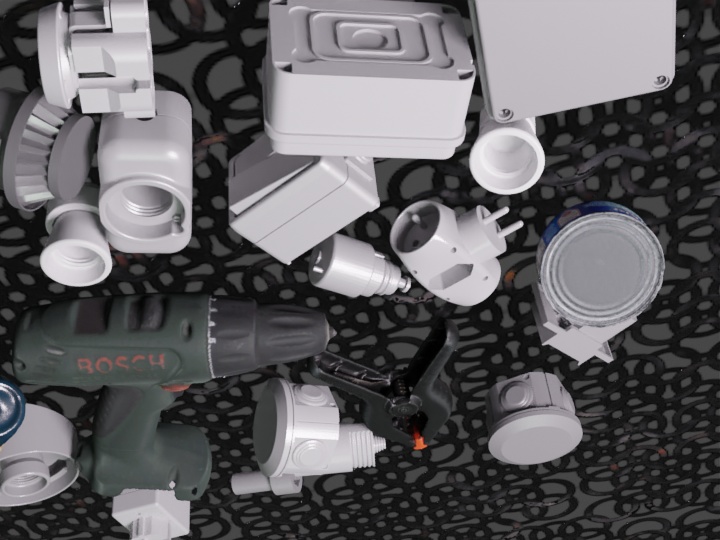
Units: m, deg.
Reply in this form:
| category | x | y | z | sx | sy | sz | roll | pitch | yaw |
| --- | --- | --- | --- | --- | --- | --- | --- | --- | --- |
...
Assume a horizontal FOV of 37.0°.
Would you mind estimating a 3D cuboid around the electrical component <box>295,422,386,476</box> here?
| category | x | y | z | sx | sy | sz | roll | pitch | yaw |
| --- | --- | --- | --- | --- | --- | --- | --- | --- | --- |
| electrical component | -0.018 | 0.155 | 0.942 | 0.081 | 0.043 | 0.043 | -5 | 140 | -1 |

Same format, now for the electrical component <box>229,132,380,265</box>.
| category | x | y | z | sx | sy | sz | roll | pitch | yaw |
| --- | --- | --- | --- | --- | --- | --- | --- | --- | --- |
| electrical component | -0.034 | -0.060 | 0.672 | 0.096 | 0.061 | 0.061 | -32 | 134 | 27 |

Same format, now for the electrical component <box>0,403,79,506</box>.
| category | x | y | z | sx | sy | sz | roll | pitch | yaw |
| --- | --- | --- | --- | --- | --- | --- | --- | --- | --- |
| electrical component | -0.289 | 0.155 | 0.910 | 0.099 | 0.064 | 0.099 | -15 | 145 | -10 |

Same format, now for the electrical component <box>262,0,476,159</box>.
| category | x | y | z | sx | sy | sz | roll | pitch | yaw |
| --- | --- | --- | --- | --- | --- | --- | --- | --- | --- |
| electrical component | 0.003 | -0.108 | 0.609 | 0.113 | 0.078 | 0.057 | 1 | 136 | -8 |

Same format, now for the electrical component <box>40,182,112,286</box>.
| category | x | y | z | sx | sy | sz | roll | pitch | yaw |
| --- | --- | --- | --- | --- | --- | --- | --- | --- | --- |
| electrical component | -0.183 | -0.024 | 0.701 | 0.045 | 0.055 | 0.045 | -4 | 140 | -3 |

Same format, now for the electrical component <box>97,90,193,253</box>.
| category | x | y | z | sx | sy | sz | roll | pitch | yaw |
| --- | --- | --- | --- | --- | --- | --- | --- | --- | --- |
| electrical component | -0.132 | -0.056 | 0.666 | 0.054 | 0.059 | 0.095 | 0 | 139 | -8 |

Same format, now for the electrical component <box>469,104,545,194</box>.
| category | x | y | z | sx | sy | sz | roll | pitch | yaw |
| --- | --- | --- | --- | --- | --- | --- | --- | --- | --- |
| electrical component | 0.090 | -0.081 | 0.660 | 0.044 | 0.065 | 0.044 | 4 | 124 | 6 |

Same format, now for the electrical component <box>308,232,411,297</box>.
| category | x | y | z | sx | sy | sz | roll | pitch | yaw |
| --- | --- | --- | --- | --- | --- | --- | --- | --- | --- |
| electrical component | 0.000 | 0.000 | 0.764 | 0.078 | 0.040 | 0.040 | 17 | 134 | -25 |

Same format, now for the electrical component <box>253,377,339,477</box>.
| category | x | y | z | sx | sy | sz | roll | pitch | yaw |
| --- | --- | --- | --- | --- | --- | --- | --- | --- | --- |
| electrical component | -0.054 | 0.129 | 0.880 | 0.051 | 0.080 | 0.080 | 7 | 138 | -23 |

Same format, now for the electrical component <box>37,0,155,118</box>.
| category | x | y | z | sx | sy | sz | roll | pitch | yaw |
| --- | --- | --- | --- | --- | --- | --- | --- | --- | --- |
| electrical component | -0.145 | -0.119 | 0.593 | 0.057 | 0.058 | 0.078 | -3 | 140 | -8 |

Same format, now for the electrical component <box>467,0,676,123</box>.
| category | x | y | z | sx | sy | sz | roll | pitch | yaw |
| --- | --- | --- | --- | --- | --- | --- | --- | --- | --- |
| electrical component | 0.115 | -0.146 | 0.594 | 0.109 | 0.056 | 0.108 | -11 | 140 | 6 |

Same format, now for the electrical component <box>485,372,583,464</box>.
| category | x | y | z | sx | sy | sz | roll | pitch | yaw |
| --- | --- | --- | --- | --- | --- | --- | --- | --- | --- |
| electrical component | 0.147 | 0.129 | 0.926 | 0.080 | 0.051 | 0.080 | -4 | 140 | -3 |

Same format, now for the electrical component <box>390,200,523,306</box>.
| category | x | y | z | sx | sy | sz | roll | pitch | yaw |
| --- | --- | --- | --- | --- | --- | --- | --- | --- | --- |
| electrical component | 0.075 | -0.019 | 0.748 | 0.079 | 0.043 | 0.077 | -30 | 134 | 25 |

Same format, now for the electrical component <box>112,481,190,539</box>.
| category | x | y | z | sx | sy | sz | roll | pitch | yaw |
| --- | --- | --- | --- | --- | --- | --- | --- | --- | --- |
| electrical component | -0.192 | 0.234 | 0.986 | 0.047 | 0.076 | 0.065 | -16 | 139 | 12 |

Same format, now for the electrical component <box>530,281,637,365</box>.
| category | x | y | z | sx | sy | sz | roll | pitch | yaw |
| --- | --- | --- | --- | --- | --- | --- | --- | --- | --- |
| electrical component | 0.173 | 0.033 | 0.824 | 0.081 | 0.042 | 0.064 | 28 | 126 | -34 |
